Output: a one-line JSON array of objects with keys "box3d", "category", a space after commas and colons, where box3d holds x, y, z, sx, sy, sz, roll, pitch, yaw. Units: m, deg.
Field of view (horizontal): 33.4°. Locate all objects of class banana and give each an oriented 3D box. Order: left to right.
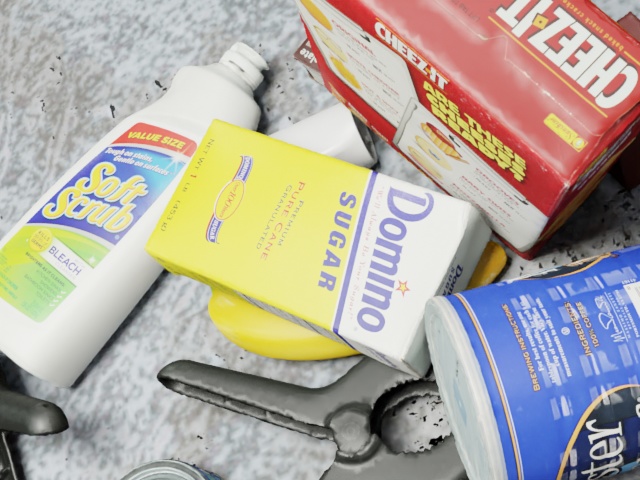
[{"box3d": [0.010, 0.037, 0.627, 0.198, 0.037, 0.069, -4, 66, 23], "category": "banana"}]

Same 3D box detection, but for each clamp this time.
[{"box3d": [-0.206, 0.107, 0.668, 0.172, 0.039, 0.120, 48, 121, 32], "category": "clamp"}, {"box3d": [0.017, 0.119, 0.568, 0.210, 0.036, 0.164, -13, 58, 7], "category": "clamp"}]

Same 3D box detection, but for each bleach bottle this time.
[{"box3d": [-0.127, -0.030, 0.704, 0.103, 0.068, 0.251, 34, 82, 27], "category": "bleach bottle"}]

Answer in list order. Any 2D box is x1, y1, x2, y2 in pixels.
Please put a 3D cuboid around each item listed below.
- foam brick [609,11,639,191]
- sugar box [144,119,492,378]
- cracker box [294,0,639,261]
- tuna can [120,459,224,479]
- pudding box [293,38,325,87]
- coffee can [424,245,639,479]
[{"box3d": [0.169, -0.073, 0.582, 0.051, 0.078, 0.053, -37, 60, 4], "category": "foam brick"}, {"box3d": [-0.004, 0.000, 0.596, 0.176, 0.048, 0.093, 19, 77, 30], "category": "sugar box"}, {"box3d": [0.071, -0.080, 0.524, 0.164, 0.213, 0.072, 43, 87, 11], "category": "cracker box"}, {"box3d": [-0.087, 0.170, 0.612, 0.086, 0.033, 0.086, -10, 64, 20], "category": "tuna can"}, {"box3d": [0.053, -0.120, 0.678, 0.114, 0.039, 0.090, 34, 84, 32], "category": "pudding box"}, {"box3d": [0.131, 0.059, 0.502, 0.140, 0.103, 0.103, -15, 61, -3], "category": "coffee can"}]
